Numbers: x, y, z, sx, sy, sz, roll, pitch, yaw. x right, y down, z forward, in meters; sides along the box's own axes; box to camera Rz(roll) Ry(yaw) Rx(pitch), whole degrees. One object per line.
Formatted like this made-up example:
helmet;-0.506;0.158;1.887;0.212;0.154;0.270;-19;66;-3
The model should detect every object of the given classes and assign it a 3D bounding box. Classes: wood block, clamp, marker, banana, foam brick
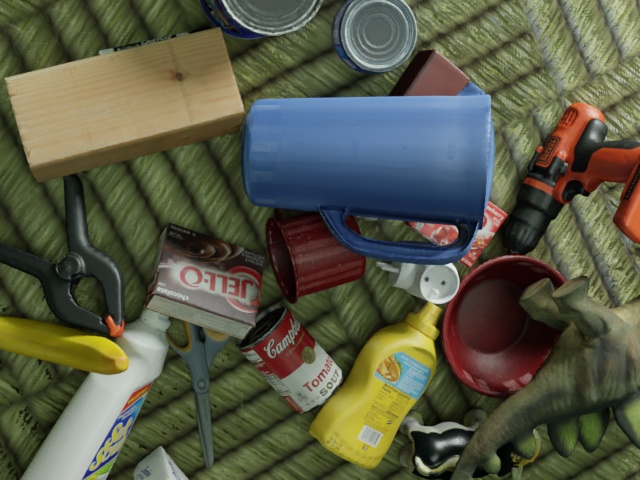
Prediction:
wood block;-0.187;-0.129;1.032;0.206;0.090;0.091;-15;87;-10
clamp;-0.243;0.018;1.059;0.171;0.039;0.120;43;90;4
marker;-0.161;-0.194;1.072;0.121;0.020;0.020;-15;103;-10
banana;-0.263;0.105;1.051;0.198;0.069;0.037;9;96;19
foam brick;0.111;-0.155;1.127;0.051;0.053;0.078;33;92;-16

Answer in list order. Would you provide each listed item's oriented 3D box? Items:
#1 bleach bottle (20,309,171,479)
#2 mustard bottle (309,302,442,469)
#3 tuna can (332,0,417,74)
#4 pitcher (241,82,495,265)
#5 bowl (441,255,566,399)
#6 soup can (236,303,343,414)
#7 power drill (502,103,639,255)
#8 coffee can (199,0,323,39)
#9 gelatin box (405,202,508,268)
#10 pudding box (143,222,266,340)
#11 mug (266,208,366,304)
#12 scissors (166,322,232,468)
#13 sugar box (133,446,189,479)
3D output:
bleach bottle;-0.224;0.178;1.080;0.068;0.102;0.251;29;91;15
mustard bottle;0.074;0.152;1.164;0.096;0.058;0.191;33;90;-37
tuna can;0.057;-0.217;1.113;0.086;0.034;0.086;-2;100;-13
pitcher;0.049;-0.071;1.053;0.243;0.149;0.145;3;120;7
bowl;0.202;0.092;1.189;0.162;0.055;0.162;-2;100;-13
soup can;-0.032;0.126;1.133;0.068;0.068;0.102;-41;106;-4
power drill;0.284;-0.051;1.118;0.057;0.188;0.184;27;90;-31
coffee can;-0.059;-0.246;1.025;0.102;0.140;0.103;-2;100;-13
gelatin box;0.148;-0.023;1.170;0.089;0.030;0.073;35;90;-17
pudding box;-0.116;0.042;1.089;0.113;0.039;0.090;18;50;-15
mug;-0.007;0.001;1.115;0.081;0.093;0.117;-15;66;-16
scissors;-0.112;0.139;1.143;0.096;0.016;0.202;-22;104;-9
sugar box;-0.128;0.308;1.128;0.048;0.093;0.176;-40;105;-5
